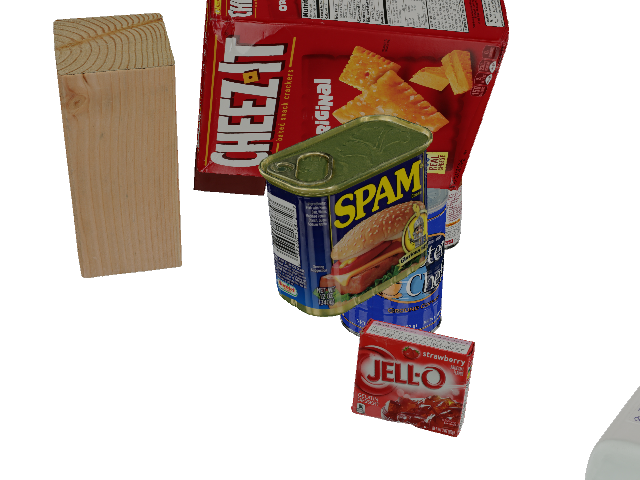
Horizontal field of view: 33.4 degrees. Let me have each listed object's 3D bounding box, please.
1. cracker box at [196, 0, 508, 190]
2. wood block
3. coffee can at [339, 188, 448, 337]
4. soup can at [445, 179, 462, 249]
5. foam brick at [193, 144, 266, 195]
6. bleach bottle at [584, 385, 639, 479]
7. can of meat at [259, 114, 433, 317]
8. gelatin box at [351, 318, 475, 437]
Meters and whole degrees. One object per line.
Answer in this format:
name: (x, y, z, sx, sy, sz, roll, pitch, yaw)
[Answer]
cracker box: (0.017, -0.118, 0.805, 0.213, 0.072, 0.164, 3, -38, -7)
wood block: (-0.170, -0.078, 0.907, 0.090, 0.206, 0.090, -6, 40, -12)
coffee can: (0.070, 0.014, 1.039, 0.103, 0.140, 0.103, 0, 26, 0)
soup can: (0.134, -0.047, 1.268, 0.068, 0.102, 0.068, -1, 26, 0)
foam brick: (-0.094, -0.085, 1.138, 0.078, 0.051, 0.053, 5, 30, -3)
bleach bottle: (0.248, 0.096, 0.629, 0.103, 0.068, 0.250, 18, 30, 31)
can of meat: (0.018, -0.015, 0.616, 0.101, 0.084, 0.058, -27, 36, -34)
gelatin box: (0.072, 0.108, 0.838, 0.089, 0.073, 0.030, 12, 23, 15)
